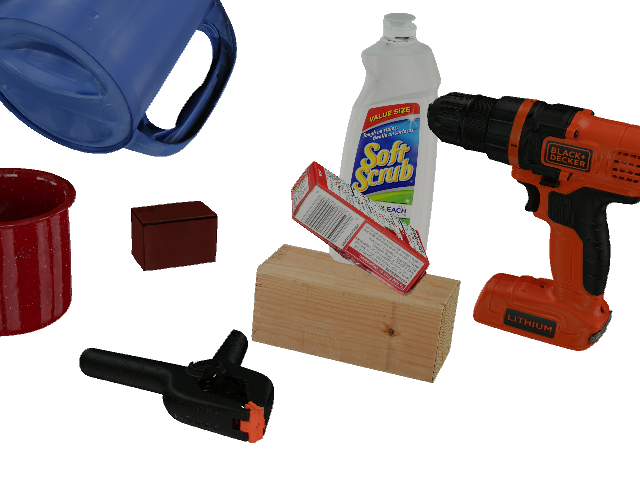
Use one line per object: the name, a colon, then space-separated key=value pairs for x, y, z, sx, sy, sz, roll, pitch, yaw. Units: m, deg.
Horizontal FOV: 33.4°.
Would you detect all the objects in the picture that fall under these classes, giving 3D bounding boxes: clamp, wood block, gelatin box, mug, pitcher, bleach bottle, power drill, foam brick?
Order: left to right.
mug: x=-0.211 y=0.011 z=0.673 sx=0.117 sy=0.081 sz=0.093 roll=-15 pitch=31 yaw=-34
pitcher: x=-0.142 y=-0.188 z=0.843 sx=0.145 sy=0.242 sz=0.149 roll=11 pitch=-36 yaw=26
foam brick: x=-0.149 y=-0.006 z=1.085 sx=0.078 sy=0.051 sz=0.053 roll=-7 pitch=22 yaw=-22
clamp: x=-0.094 y=0.121 z=0.931 sx=0.164 sy=0.036 sz=0.210 roll=-8 pitch=17 yaw=-36
wood block: x=0.038 y=0.077 z=1.168 sx=0.206 sy=0.091 sz=0.090 roll=12 pitch=22 yaw=16
gelatin box: x=0.024 y=-0.008 z=0.676 sx=0.089 sy=0.030 sz=0.073 roll=35 pitch=12 yaw=-10
bleach bottle: x=0.063 y=-0.097 z=1.045 sx=0.103 sy=0.251 sz=0.068 roll=8 pitch=28 yaw=13
power drill: x=0.163 y=-0.017 z=0.822 sx=0.185 sy=0.188 sz=0.057 roll=17 pitch=34 yaw=26
